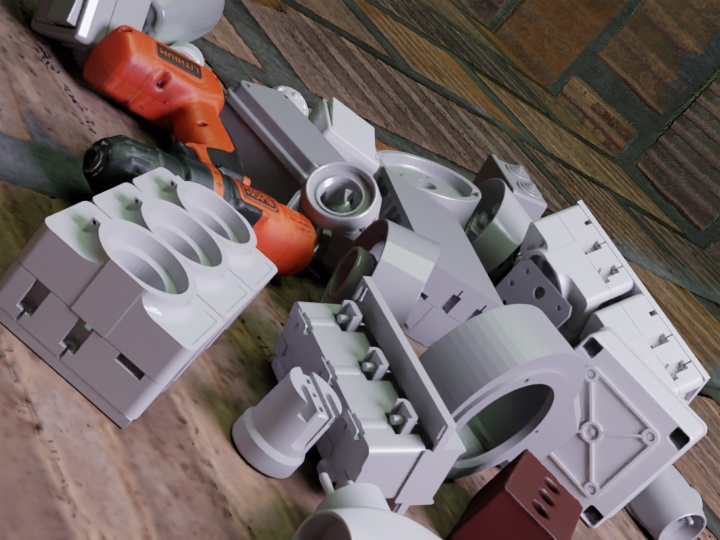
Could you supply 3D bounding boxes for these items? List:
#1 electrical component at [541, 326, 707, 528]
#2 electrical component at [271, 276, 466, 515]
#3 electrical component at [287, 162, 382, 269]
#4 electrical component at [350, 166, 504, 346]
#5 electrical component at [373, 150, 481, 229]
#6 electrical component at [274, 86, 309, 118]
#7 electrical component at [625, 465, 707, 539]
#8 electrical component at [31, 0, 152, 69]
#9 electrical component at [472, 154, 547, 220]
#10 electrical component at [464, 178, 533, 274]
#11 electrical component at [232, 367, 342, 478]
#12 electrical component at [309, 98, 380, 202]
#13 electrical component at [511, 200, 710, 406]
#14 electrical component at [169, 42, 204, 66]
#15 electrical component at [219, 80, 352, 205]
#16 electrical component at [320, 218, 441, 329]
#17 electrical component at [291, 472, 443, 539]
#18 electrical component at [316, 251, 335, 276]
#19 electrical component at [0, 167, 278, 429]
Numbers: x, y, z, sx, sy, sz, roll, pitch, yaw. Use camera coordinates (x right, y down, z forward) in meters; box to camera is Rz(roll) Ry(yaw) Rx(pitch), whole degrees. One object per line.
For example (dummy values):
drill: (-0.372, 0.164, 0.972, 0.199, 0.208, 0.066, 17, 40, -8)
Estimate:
electrical component: (0.183, 0.118, 0.815, 0.108, 0.108, 0.056, 48, 22, 18)
electrical component: (0.000, 0.071, 0.607, 0.063, 0.078, 0.121, 5, 37, -31)
electrical component: (-0.015, -0.041, 0.779, 0.078, 0.057, 0.058, 27, 59, 11)
electrical component: (0.048, -0.007, 0.894, 0.089, 0.061, 0.150, 31, 21, -29)
electrical component: (0.053, -0.063, 1.015, 0.108, 0.060, 0.108, 19, 21, -7)
electrical component: (-0.077, -0.135, 0.956, 0.048, 0.048, 0.062, 42, 28, 1)
electrical component: (0.259, 0.194, 0.901, 0.079, 0.044, 0.077, 28, 23, -37)
electrical component: (-0.196, -0.195, 0.781, 0.062, 0.096, 0.061, 19, 1, 38)
electrical component: (0.153, -0.064, 1.177, 0.048, 0.099, 0.099, 19, 27, -23)
electrical component: (0.118, -0.036, 1.046, 0.064, 0.099, 0.099, 46, 18, -8)
electrical component: (-0.037, 0.078, 0.557, 0.040, 0.046, 0.040, 37, 19, -15)
electrical component: (-0.022, -0.107, 0.976, 0.062, 0.061, 0.096, 35, 20, -22)
electrical component: (0.200, 0.050, 0.915, 0.186, 0.060, 0.105, 60, -20, 26)
electrical component: (-0.149, -0.166, 0.884, 0.044, 0.044, 0.065, 38, 14, -14)
electrical component: (-0.065, -0.092, 0.862, 0.113, 0.057, 0.078, 49, 20, 19)
electrical component: (0.015, 0.017, 0.724, 0.064, 0.099, 0.099, 30, 21, -15)
electrical component: (0.001, 0.131, 0.520, 0.077, 0.044, 0.079, 26, 25, -41)
electrical component: (0.000, 0.000, 0.814, 0.078, 0.040, 0.040, 50, 20, 22)
electrical component: (-0.108, 0.004, 0.555, 0.089, 0.061, 0.150, 42, 18, -2)
